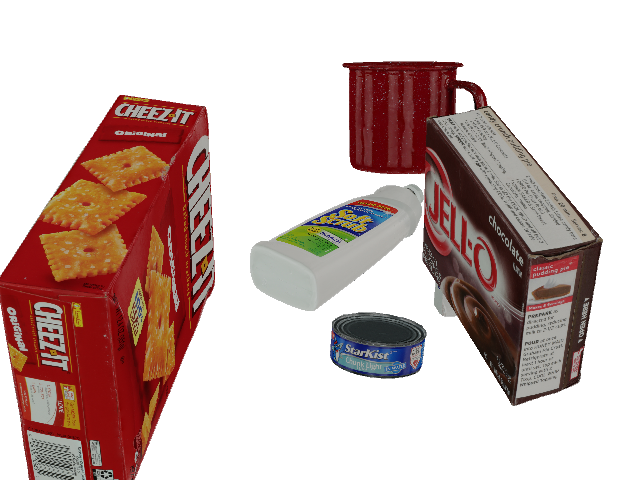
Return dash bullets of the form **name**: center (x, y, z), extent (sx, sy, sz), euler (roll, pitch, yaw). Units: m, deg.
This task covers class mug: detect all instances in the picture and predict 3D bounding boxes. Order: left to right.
- **mug**: center (0.074, -0.095, 0.820), extent (0.117, 0.081, 0.093), euler (6, 13, 29)

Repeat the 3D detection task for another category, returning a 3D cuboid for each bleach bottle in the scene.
- **bleach bottle**: center (0.035, -0.008, 1.267), extent (0.103, 0.068, 0.250), euler (23, 39, 31)

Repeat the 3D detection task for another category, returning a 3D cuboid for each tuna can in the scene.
- **tuna can**: center (0.051, 0.094, 0.964), extent (0.086, 0.034, 0.086), euler (5, 14, -1)

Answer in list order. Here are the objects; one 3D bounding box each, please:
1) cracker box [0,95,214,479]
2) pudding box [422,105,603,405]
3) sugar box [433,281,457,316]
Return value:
- **cracker box**: center (-0.124, 0.030, 0.682), extent (0.072, 0.164, 0.213), euler (8, 36, 7)
- **pudding box**: center (0.084, 0.004, 0.495), extent (0.039, 0.090, 0.113), euler (-15, 41, -13)
- **sugar box**: center (0.230, 0.043, 1.290), extent (0.176, 0.093, 0.048), euler (-2, 21, -9)
